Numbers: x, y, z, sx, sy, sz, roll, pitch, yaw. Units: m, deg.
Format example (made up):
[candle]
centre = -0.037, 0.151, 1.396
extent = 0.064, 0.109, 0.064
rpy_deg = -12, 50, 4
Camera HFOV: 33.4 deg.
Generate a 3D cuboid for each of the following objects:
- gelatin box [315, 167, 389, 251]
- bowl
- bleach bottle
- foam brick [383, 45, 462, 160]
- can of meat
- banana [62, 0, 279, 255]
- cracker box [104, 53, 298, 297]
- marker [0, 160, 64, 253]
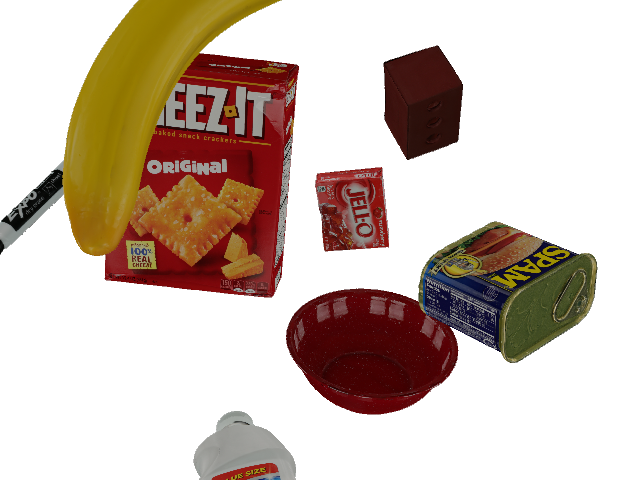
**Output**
[gelatin box]
centre = 0.036, -0.033, 1.172
extent = 0.073, 0.089, 0.030
rpy_deg = -4, 29, 6
[bowl]
centre = 0.046, 0.114, 1.010
extent = 0.162, 0.055, 0.162
rpy_deg = 3, 34, -2
[bleach bottle]
centre = -0.059, 0.211, 0.748
extent = 0.102, 0.068, 0.251
rpy_deg = -6, 30, -6
[foam brick]
centre = 0.088, -0.119, 0.923
extent = 0.053, 0.051, 0.078
rpy_deg = -20, -32, -8
[can of meat]
centre = 0.133, 0.033, 0.765
extent = 0.101, 0.057, 0.084
rpy_deg = -25, 35, -34
[banana]
centre = -0.067, -0.082, 0.493
extent = 0.070, 0.197, 0.037
rpy_deg = 29, -25, 18
[cracker box]
centre = -0.112, -0.060, 0.985
extent = 0.164, 0.214, 0.072
rpy_deg = 7, 23, 4
[marker]
centre = -0.221, -0.019, 0.798
extent = 0.020, 0.020, 0.121
rpy_deg = 0, 39, 38
